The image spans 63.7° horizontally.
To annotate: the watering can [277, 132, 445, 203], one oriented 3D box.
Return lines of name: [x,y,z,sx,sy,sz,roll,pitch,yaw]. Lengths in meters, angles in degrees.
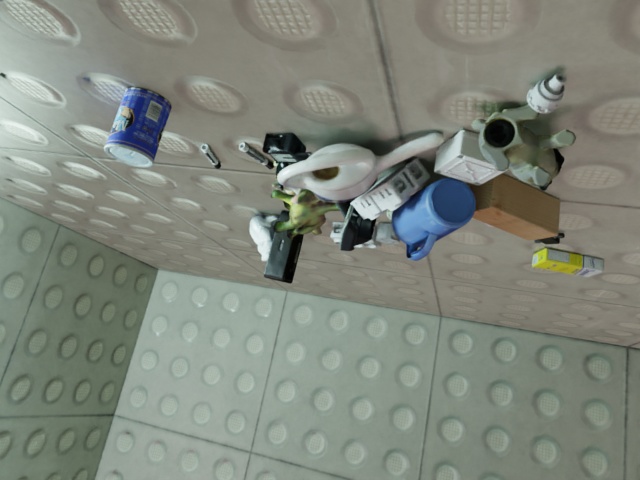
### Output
watering can: [0.086,-0.154,1.101,0.347,0.105,0.223,-10,173,7]

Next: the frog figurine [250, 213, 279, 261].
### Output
frog figurine: [-0.196,-0.007,1.793,0.122,0.162,0.136,19,163,-19]

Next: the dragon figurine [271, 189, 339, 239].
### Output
dragon figurine: [0.005,-0.077,1.521,0.242,0.123,0.407,-5,168,25]
